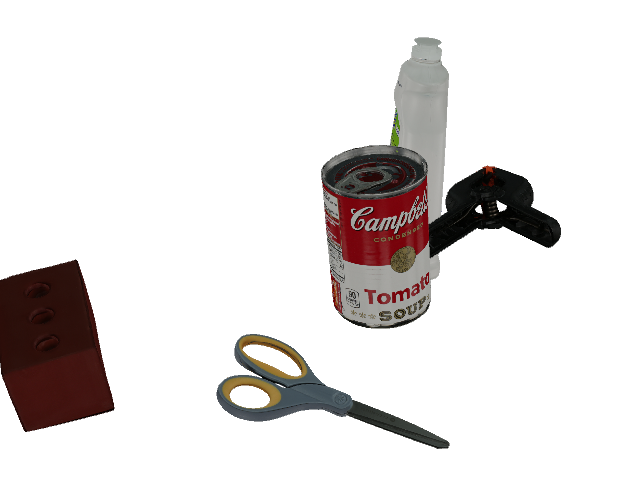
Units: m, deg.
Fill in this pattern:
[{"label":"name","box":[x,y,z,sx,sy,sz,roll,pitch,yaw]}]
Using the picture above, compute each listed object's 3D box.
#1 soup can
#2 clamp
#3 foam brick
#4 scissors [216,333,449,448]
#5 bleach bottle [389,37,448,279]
[{"label":"soup can","box":[0.038,-0.002,0.698,0.068,0.102,0.068,-4,31,2]},{"label":"clamp","box":[0.158,-0.027,0.943,0.120,0.039,0.171,4,26,19]},{"label":"foam brick","box":[-0.153,0.060,0.610,0.053,0.051,0.078,-15,42,-11]},{"label":"scissors","box":[-0.001,0.144,0.889,0.202,0.016,0.096,31,47,23]},{"label":"bleach bottle","box":[0.103,-0.089,1.143,0.068,0.251,0.102,1,26,-8]}]
